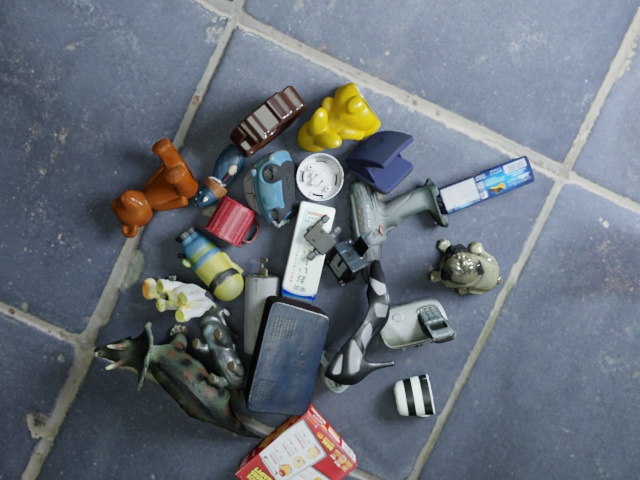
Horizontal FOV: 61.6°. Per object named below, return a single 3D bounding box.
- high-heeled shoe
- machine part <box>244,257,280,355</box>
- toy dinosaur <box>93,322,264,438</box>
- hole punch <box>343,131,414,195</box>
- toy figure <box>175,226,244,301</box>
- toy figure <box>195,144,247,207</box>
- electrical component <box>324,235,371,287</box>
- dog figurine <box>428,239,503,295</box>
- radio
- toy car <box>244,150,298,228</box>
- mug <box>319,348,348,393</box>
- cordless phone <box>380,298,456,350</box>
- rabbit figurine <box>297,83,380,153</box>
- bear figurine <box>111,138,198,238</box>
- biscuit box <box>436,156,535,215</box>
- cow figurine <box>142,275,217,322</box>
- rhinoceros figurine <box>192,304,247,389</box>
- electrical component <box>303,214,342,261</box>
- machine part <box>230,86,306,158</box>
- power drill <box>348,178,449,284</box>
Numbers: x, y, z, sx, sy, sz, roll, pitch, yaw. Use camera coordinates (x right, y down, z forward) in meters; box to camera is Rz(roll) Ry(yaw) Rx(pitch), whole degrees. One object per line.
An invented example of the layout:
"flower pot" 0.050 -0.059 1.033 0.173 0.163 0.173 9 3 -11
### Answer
"high-heeled shoe" 0.073 0.168 1.103 0.145 0.086 0.248 -5 73 2
"machine part" -0.127 0.159 1.165 0.079 0.079 0.243 1 93 0
"toy dinosaur" -0.270 0.302 1.116 0.405 0.192 0.131 38 95 -1
"hole punch" 0.123 -0.173 1.105 0.116 0.092 0.142 33 65 24
"toy figure" -0.238 0.054 1.153 0.082 0.089 0.180 -37 95 10
"toy figure" -0.214 -0.132 1.156 0.058 0.064 0.154 33 92 -10
"electrical component" 0.062 0.039 1.130 0.048 0.119 0.075 -25 75 -31
"dog figurine" 0.318 0.067 1.102 0.172 0.190 0.121 5 93 -2
"radio" -0.068 0.239 1.104 0.131 0.073 0.229 13 95 -12
"toy car" -0.109 -0.109 1.146 0.103 0.109 0.161 3 105 23
"mug" 0.031 0.275 1.155 0.081 0.107 0.109 -38 94 1
"cordless phone" 0.201 0.190 1.112 0.147 0.184 0.088 -13 97 1
"rabbit figurine" 0.028 -0.234 1.120 0.173 0.162 0.121 -27 105 19
"bear figurine" -0.363 -0.103 1.131 0.196 0.131 0.120 -27 64 -2
"biscuit box" 0.352 -0.117 1.155 0.203 0.063 0.059 -21 92 1
"cow figurine" -0.303 0.115 1.153 0.168 0.098 0.068 18 105 36
"rhinoceros figurine" -0.206 0.220 1.134 0.073 0.112 0.190 -36 62 14
"electrical component" -0.002 -0.003 1.106 0.063 0.021 0.094 44 90 -6
"machine part" -0.103 -0.239 1.099 0.179 0.179 0.056 -40 96 2
"power drill" 0.165 -0.034 1.159 0.207 0.086 0.232 -16 93 8
